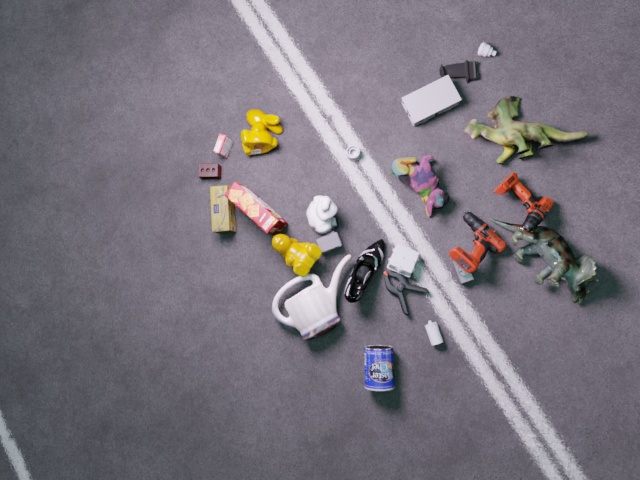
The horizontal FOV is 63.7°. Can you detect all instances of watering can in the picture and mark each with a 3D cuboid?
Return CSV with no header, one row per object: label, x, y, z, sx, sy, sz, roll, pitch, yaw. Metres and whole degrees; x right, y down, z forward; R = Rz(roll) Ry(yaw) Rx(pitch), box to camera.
watering can,0.001,0.214,1.832,0.347,0.103,0.225,-29,83,3

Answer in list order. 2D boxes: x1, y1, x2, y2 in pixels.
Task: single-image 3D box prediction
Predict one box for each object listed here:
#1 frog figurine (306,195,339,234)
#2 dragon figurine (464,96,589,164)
frog figurine,0.006,-0.092,1.837,0.122,0.159,0.138,-2,85,8
dragon figurine,0.711,-0.410,1.826,0.411,0.120,0.246,-16,75,-3
